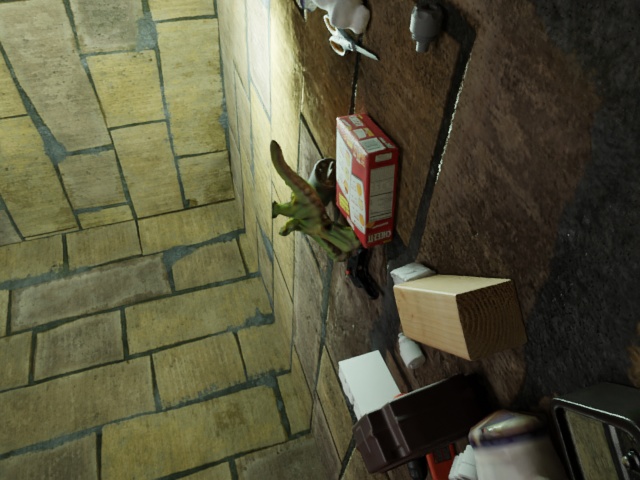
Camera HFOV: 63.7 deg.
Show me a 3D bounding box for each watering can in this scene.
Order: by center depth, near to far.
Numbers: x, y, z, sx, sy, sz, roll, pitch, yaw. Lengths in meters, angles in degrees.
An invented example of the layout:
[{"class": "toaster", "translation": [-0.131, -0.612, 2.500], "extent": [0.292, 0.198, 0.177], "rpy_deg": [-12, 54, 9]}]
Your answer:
[{"class": "watering can", "translation": [0.265, 0.342, 0.680], "extent": [0.104, 0.228, 0.342], "rpy_deg": [-13, -21, 0]}]

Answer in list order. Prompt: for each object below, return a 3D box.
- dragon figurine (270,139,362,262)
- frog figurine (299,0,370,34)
[{"class": "dragon figurine", "translation": [0.004, -0.062, 1.223], "extent": [0.244, 0.124, 0.402], "rpy_deg": [27, -22, 20]}, {"class": "frog figurine", "translation": [0.032, -0.457, 0.944], "extent": [0.161, 0.124, 0.135], "rpy_deg": [30, -14, 25]}]
